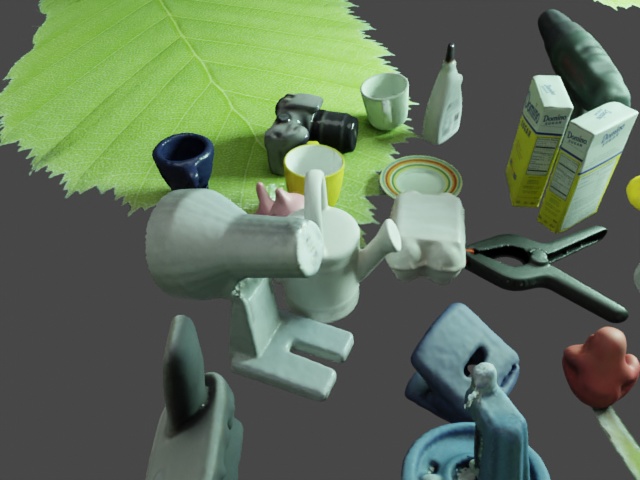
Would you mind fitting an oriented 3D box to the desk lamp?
[{"bbox_3d":[-0.070,0.050,0.628,0.202,0.214,0.118,14,45,17],"label":"desk lamp"}]

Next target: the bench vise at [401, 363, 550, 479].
[{"bbox_3d":[0.149,0.207,0.445,0.122,0.220,0.206,-26,48,-23],"label":"bench vise"}]

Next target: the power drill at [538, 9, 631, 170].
[{"bbox_3d":[0.392,-0.227,0.913,0.075,0.209,0.229,-11,43,-9],"label":"power drill"}]

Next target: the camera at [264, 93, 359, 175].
[{"bbox_3d":[-0.010,-0.184,0.962,0.136,0.101,0.143,9,44,12],"label":"camera"}]

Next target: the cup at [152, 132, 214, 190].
[{"bbox_3d":[-0.199,-0.097,0.881,0.092,0.095,0.117,-17,45,-15],"label":"cup"}]

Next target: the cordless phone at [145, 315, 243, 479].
[{"bbox_3d":[-0.129,0.170,0.522,0.094,0.185,0.147,-4,43,-2],"label":"cordless phone"}]

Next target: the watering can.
[{"bbox_3d":[0.006,0.001,0.693,0.173,0.194,0.100,-13,44,-11],"label":"watering can"}]

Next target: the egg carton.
[{"bbox_3d":[0.145,-0.008,0.788,0.107,0.069,0.150,4,43,7],"label":"egg carton"}]

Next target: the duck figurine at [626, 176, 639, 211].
[{"bbox_3d":[0.509,-0.084,0.843,0.077,0.086,0.104,-12,44,-10],"label":"duck figurine"}]

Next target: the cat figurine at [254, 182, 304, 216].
[{"bbox_3d":[-0.050,-0.035,0.790,0.067,0.118,0.127,-29,49,-25],"label":"cat figurine"}]

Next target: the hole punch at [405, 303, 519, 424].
[{"bbox_3d":[0.157,0.136,0.616,0.100,0.091,0.109,27,50,28],"label":"hole punch"}]

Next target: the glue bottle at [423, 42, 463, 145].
[{"bbox_3d":[0.214,-0.251,0.971,0.037,0.173,0.078,32,53,32],"label":"glue bottle"}]

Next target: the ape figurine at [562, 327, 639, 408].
[{"bbox_3d":[0.305,0.130,0.616,0.077,0.092,0.076,22,48,24],"label":"ape figurine"}]
